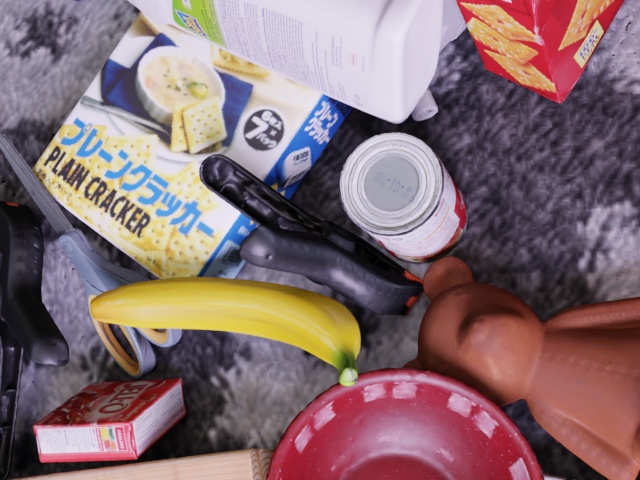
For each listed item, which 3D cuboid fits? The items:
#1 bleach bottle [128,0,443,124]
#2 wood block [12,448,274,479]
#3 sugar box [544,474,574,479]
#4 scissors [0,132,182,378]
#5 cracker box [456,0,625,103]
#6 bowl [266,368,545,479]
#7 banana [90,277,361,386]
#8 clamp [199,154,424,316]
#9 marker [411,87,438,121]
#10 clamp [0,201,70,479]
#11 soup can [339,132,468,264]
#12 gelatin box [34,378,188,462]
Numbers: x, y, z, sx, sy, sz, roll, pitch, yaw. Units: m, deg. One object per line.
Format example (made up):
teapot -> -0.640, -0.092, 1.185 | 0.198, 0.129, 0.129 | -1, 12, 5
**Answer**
bleach bottle -> -0.047, -0.161, 0.686 | 0.251, 0.102, 0.068 | 24, 62, 18
wood block -> -0.124, 0.198, 0.717 | 0.206, 0.090, 0.091 | -10, 76, 15
sugar box -> 0.172, 0.196, 0.652 | 0.176, 0.048, 0.093 | 7, 82, 22
scissors -> -0.158, 0.006, 0.747 | 0.096, 0.016, 0.202 | -13, 107, 43
cracker box -> 0.151, -0.196, 0.645 | 0.072, 0.213, 0.164 | 29, 89, 20
bowl -> 0.048, 0.159, 0.621 | 0.162, 0.055, 0.162 | 1, 62, -1
banana -> -0.051, 0.047, 0.680 | 0.198, 0.069, 0.037 | 9, 106, 27
clamp -> -0.005, 0.001, 0.697 | 0.039, 0.171, 0.120 | -48, 42, 16
marker -> 0.055, -0.142, 0.767 | 0.020, 0.020, 0.121 | -23, 74, 11
clamp -> -0.225, 0.060, 0.774 | 0.165, 0.036, 0.210 | -59, 36, 33
soup can -> 0.056, -0.026, 0.700 | 0.068, 0.102, 0.068 | -3, 79, 16
gelatin box -> -0.142, 0.123, 0.737 | 0.073, 0.089, 0.030 | -5, 101, 18
